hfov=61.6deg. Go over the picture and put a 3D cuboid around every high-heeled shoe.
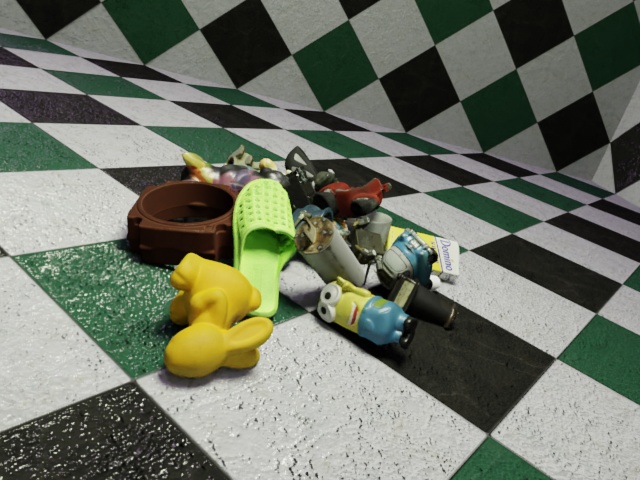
[{"bbox_3d":[0.019,-0.172,1.512,0.249,0.145,0.086,13,23,-4],"label":"high-heeled shoe"}]

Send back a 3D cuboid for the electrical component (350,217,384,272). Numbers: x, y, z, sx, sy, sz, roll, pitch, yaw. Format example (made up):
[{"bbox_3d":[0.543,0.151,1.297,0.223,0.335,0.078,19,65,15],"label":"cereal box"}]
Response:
[{"bbox_3d":[0.093,0.006,1.058,0.078,0.045,0.102,16,50,-19],"label":"electrical component"}]

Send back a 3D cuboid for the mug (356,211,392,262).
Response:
[{"bbox_3d":[0.111,-0.001,1.214,0.081,0.107,0.109,16,24,21],"label":"mug"}]

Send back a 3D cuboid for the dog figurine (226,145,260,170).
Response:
[{"bbox_3d":[-0.154,-0.165,1.468,0.190,0.121,0.173,18,20,-37],"label":"dog figurine"}]

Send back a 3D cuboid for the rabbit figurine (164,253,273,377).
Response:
[{"bbox_3d":[-0.154,0.127,0.758,0.162,0.121,0.173,24,35,-6],"label":"rabbit figurine"}]

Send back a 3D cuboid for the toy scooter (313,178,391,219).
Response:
[{"bbox_3d":[0.081,-0.097,1.200,0.135,0.075,0.184,-32,26,-35],"label":"toy scooter"}]

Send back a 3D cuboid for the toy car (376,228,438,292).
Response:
[{"bbox_3d":[0.169,0.057,1.093,0.103,0.161,0.109,-29,61,-21],"label":"toy car"}]

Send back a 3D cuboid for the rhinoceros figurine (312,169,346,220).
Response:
[{"bbox_3d":[0.053,-0.112,1.380,0.190,0.073,0.112,39,16,-52],"label":"rhinoceros figurine"}]

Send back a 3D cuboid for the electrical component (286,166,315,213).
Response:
[{"bbox_3d":[-0.076,-0.096,1.281,0.115,0.134,0.058,62,24,-3],"label":"electrical component"}]

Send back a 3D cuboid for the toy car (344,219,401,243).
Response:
[{"bbox_3d":[0.136,-0.006,1.319,0.202,0.056,0.073,11,29,-8],"label":"toy car"}]

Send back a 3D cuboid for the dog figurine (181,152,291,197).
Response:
[{"bbox_3d":[-0.196,-0.120,1.160,0.219,0.108,0.192,12,1,-37],"label":"dog figurine"}]

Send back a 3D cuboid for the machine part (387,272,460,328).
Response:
[{"bbox_3d":[0.200,0.123,1.040,0.139,0.084,0.039,23,-4,-4],"label":"machine part"}]

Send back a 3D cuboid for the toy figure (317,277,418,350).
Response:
[{"bbox_3d":[0.077,0.128,0.915,0.180,0.082,0.089,18,-15,26],"label":"toy figure"}]

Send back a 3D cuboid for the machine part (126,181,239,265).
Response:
[{"bbox_3d":[-0.248,-0.038,1.021,0.202,0.087,0.201,3,31,-1],"label":"machine part"}]

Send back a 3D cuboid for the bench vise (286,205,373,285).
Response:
[{"bbox_3d":[-0.004,0.006,1.112,0.241,0.128,0.223,18,24,15],"label":"bench vise"}]

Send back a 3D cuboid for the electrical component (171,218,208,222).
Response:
[{"bbox_3d":[-0.287,-0.064,1.172,0.119,0.047,0.075,2,25,-34],"label":"electrical component"}]

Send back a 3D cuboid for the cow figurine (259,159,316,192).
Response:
[{"bbox_3d":[-0.098,-0.127,1.359,0.167,0.098,0.068,36,-18,-11],"label":"cow figurine"}]

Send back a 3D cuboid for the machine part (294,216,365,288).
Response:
[{"bbox_3d":[0.021,0.033,0.972,0.079,0.079,0.243,35,-11,39],"label":"machine part"}]
